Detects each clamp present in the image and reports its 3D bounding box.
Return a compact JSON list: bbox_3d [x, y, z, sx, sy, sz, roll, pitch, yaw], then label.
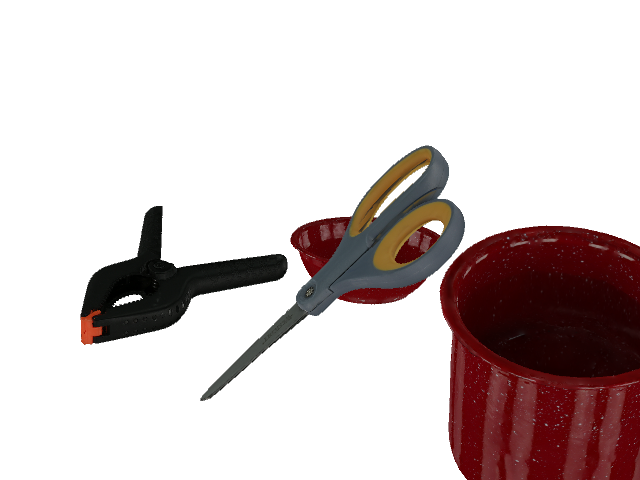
[{"bbox_3d":[-0.155,0.032,0.993,0.165,0.036,0.209,25,36,30],"label":"clamp"}]

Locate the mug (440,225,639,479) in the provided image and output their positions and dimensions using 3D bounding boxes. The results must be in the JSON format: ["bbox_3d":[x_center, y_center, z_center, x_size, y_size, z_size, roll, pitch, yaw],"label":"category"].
[{"bbox_3d":[0.104,0.055,0.414,0.117,0.081,0.093,8,37,14],"label":"mug"}]

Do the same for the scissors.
[{"bbox_3d":[0.009,0.034,0.595,0.016,0.202,0.096,37,3,-31],"label":"scissors"}]

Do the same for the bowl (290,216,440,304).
[{"bbox_3d":[0.049,0.024,1.106,0.162,0.055,0.162,2,18,-1],"label":"bowl"}]
